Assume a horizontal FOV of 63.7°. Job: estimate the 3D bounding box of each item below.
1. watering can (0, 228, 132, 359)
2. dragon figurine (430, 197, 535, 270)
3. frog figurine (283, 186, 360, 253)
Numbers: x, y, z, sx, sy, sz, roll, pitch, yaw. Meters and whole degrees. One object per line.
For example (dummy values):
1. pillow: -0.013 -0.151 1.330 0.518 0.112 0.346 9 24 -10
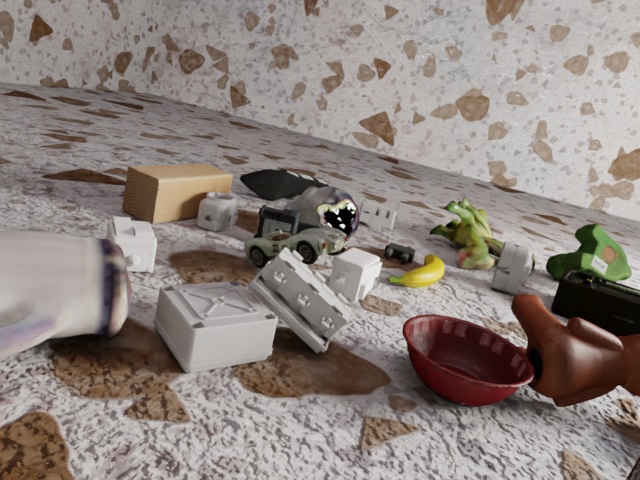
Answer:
1. watering can: -0.336 0.029 0.581 0.224 0.102 0.352 5 20 -28
2. dragon figurine: 0.421 0.004 1.278 0.246 0.120 0.413 42 31 26
3. frog figurine: 0.003 -0.055 1.091 0.135 0.123 0.160 42 -11 -32
